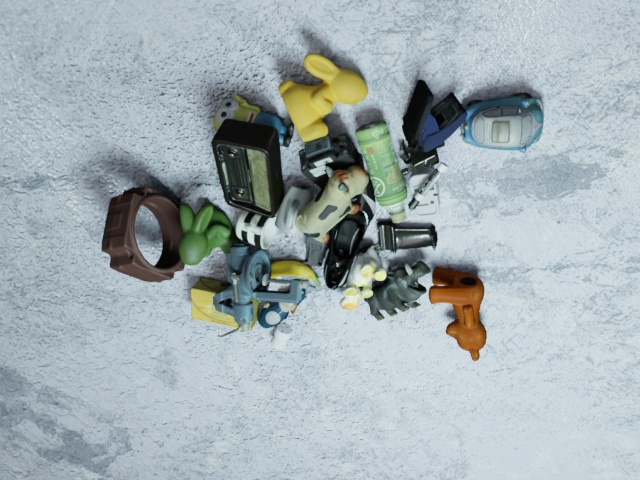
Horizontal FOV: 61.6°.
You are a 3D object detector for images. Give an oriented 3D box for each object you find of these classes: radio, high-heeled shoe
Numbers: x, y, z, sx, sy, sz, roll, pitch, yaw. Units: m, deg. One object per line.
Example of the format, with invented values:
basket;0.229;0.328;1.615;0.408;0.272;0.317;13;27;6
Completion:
radio;-0.154;-0.154;1.179;0.131;0.073;0.229;15;145;10
high-heeled shoe;0.060;-0.011;1.200;0.086;0.145;0.248;17;120;9

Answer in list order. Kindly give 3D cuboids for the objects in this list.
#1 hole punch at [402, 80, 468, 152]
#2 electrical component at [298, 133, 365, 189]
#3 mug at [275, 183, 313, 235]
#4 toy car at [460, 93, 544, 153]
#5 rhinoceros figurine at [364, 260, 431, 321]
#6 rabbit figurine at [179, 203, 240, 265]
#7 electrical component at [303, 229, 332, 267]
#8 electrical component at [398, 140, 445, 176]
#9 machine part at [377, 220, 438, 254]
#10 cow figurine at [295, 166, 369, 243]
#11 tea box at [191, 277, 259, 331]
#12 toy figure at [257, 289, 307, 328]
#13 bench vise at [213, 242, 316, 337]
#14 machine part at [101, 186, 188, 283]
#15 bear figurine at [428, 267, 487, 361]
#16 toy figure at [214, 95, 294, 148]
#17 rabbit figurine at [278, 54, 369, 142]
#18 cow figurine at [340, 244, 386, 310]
hole punch;0.223;-0.240;1.066;0.092;0.142;0.115;11;125;-15
electrical component;0.022;-0.169;1.148;0.115;0.134;0.058;-18;65;18
mug;-0.058;-0.072;1.231;0.081;0.109;0.107;18;105;10
toy car;0.356;-0.224;1.048;0.162;0.103;0.109;2;114;12
rhinoceros figurine;0.185;0.115;1.257;0.190;0.073;0.112;-40;66;41
rabbit figurine;-0.275;-0.011;1.276;0.121;0.170;0.158;2;115;13
electrical component;-0.003;-0.004;1.261;0.048;0.075;0.119;12;121;9
electrical component;0.211;-0.186;1.126;0.102;0.078;0.045;-21;131;28
machine part;0.198;-0.008;1.227;0.139;0.039;0.084;3;110;16
cow figurine;0.024;-0.084;1.141;0.195;0.127;0.085;-43;64;20
tea box;-0.248;0.167;1.410;0.170;0.068;0.098;9;117;12
toy figure;-0.095;0.173;1.379;0.154;0.058;0.064;-39;133;25
bench vise;-0.139;0.119;1.274;0.241;0.129;0.223;3;88;21
machine part;-0.405;-0.012;1.275;0.087;0.201;0.201;-8;157;26
bear figurine;0.319;0.173;1.236;0.132;0.120;0.195;4;121;17
toy figure;-0.148;-0.246;1.184;0.180;0.082;0.089;18;137;0
rabbit figurine;0.010;-0.303;1.115;0.173;0.122;0.162;-21;98;8
cow figurine;0.090;0.089;1.276;0.068;0.098;0.167;15;131;-20
